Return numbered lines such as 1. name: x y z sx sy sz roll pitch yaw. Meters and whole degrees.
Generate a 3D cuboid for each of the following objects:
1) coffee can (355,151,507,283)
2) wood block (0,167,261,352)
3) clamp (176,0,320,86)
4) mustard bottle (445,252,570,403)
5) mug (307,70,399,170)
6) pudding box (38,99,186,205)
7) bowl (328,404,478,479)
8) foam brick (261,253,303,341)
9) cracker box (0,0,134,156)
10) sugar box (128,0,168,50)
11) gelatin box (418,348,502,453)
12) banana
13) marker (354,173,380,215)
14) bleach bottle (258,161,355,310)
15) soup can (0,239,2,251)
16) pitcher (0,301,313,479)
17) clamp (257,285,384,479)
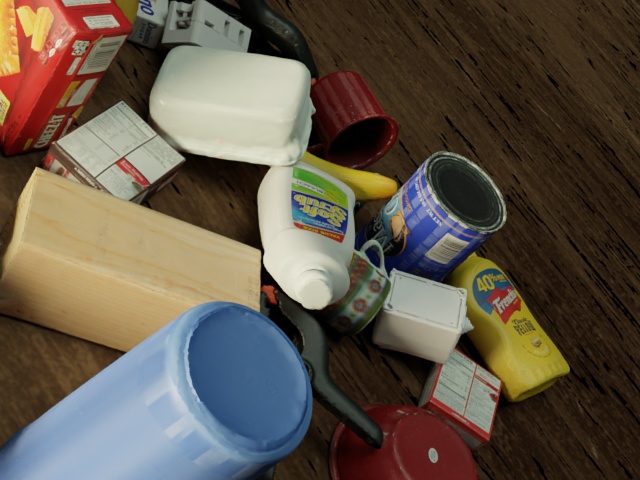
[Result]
1. coffee can: 0.111 -0.010 1.117 0.102 0.141 0.103 22 44 -23
2. wood block: -0.161 0.031 0.898 0.205 0.091 0.090 21 44 -23
3. clamp: -0.083 -0.245 1.207 0.209 0.165 0.036 48 62 -28
4. mustard bottle: 0.188 0.080 1.164 0.096 0.058 0.192 -11 63 -46
5. mug: 0.019 -0.132 1.204 0.117 0.093 0.081 -22 60 -9
6. pudding box: -0.193 -0.074 1.007 0.090 0.039 0.113 43 38 1
7. bowl: 0.089 0.209 0.971 0.162 0.055 0.162 22 43 -23
8. foam brick: -0.048 0.063 0.991 0.051 0.053 0.078 27 42 -17
9. cracker box: -0.280 -0.210 0.959 0.071 0.164 0.214 -19 69 -49
10. sugar box: -0.248 -0.274 1.135 0.176 0.048 0.093 14 48 -28
11. gelatin box: 0.141 0.159 1.078 0.073 0.030 0.089 34 40 -7
12. banana: -0.012 -0.089 1.144 0.198 0.070 0.037 37 14 2
13. marker: 0.039 -0.041 1.181 0.020 0.020 0.121 43 39 0
14. bleach bottle: -0.007 0.001 0.996 0.102 0.068 0.251 27 18 -15
15. soup can: -0.304 -0.026 0.850 0.068 0.069 0.102 -9 61 -43
16. pitcher: -0.114 0.131 0.727 0.144 0.243 0.149 -8 66 -46
17. clamp: -0.013 0.121 0.925 0.120 0.039 0.171 -6 81 -25
